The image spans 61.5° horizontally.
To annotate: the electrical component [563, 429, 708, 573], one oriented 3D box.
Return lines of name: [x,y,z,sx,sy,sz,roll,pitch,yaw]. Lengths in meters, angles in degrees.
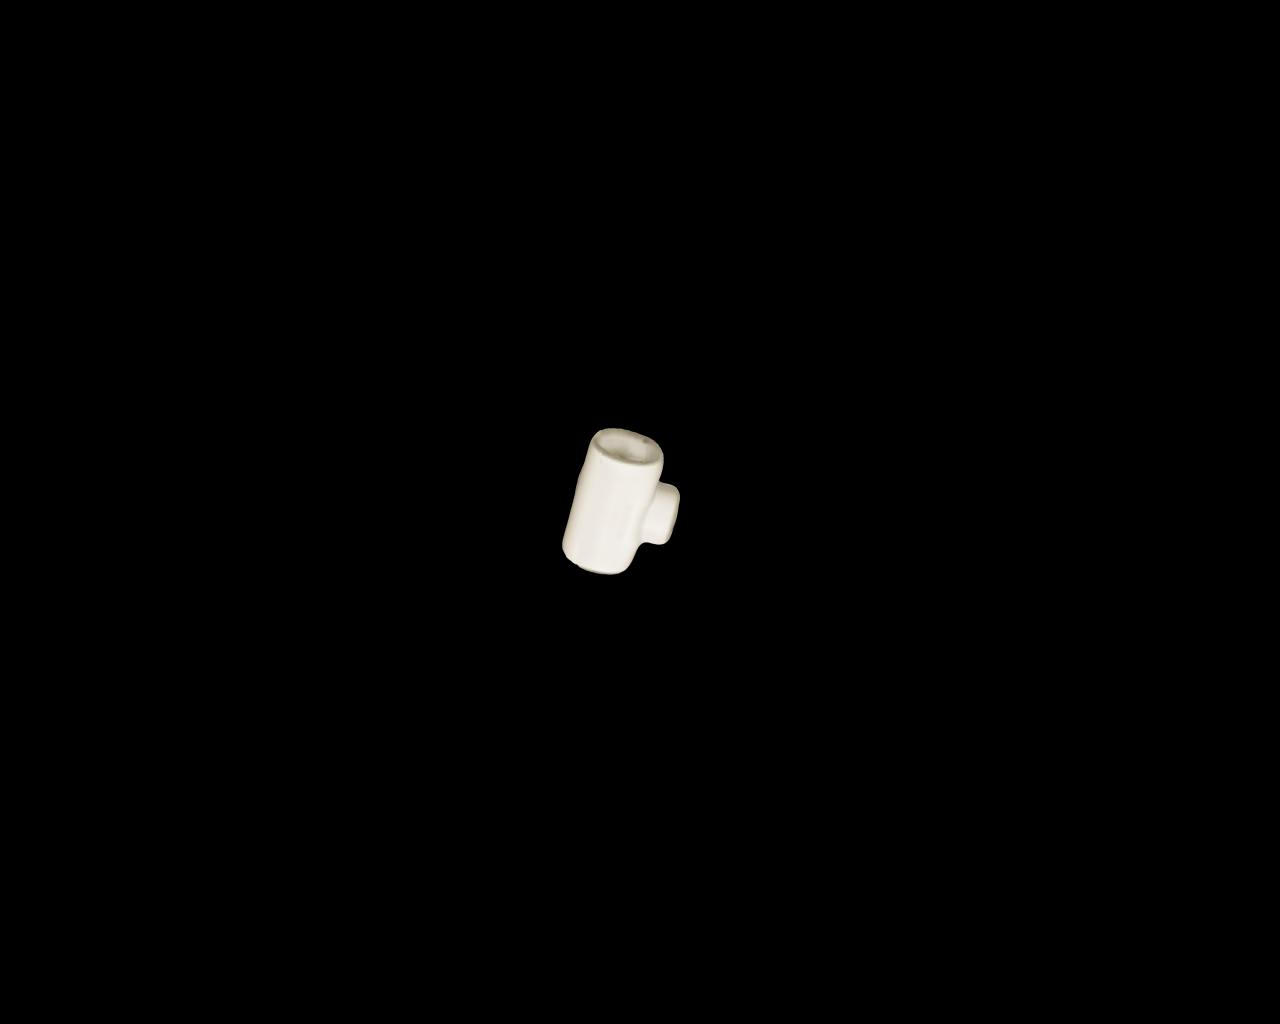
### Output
electrical component: [0.001,-0.003,0.650,0.079,0.077,0.043,13,28,-7]
